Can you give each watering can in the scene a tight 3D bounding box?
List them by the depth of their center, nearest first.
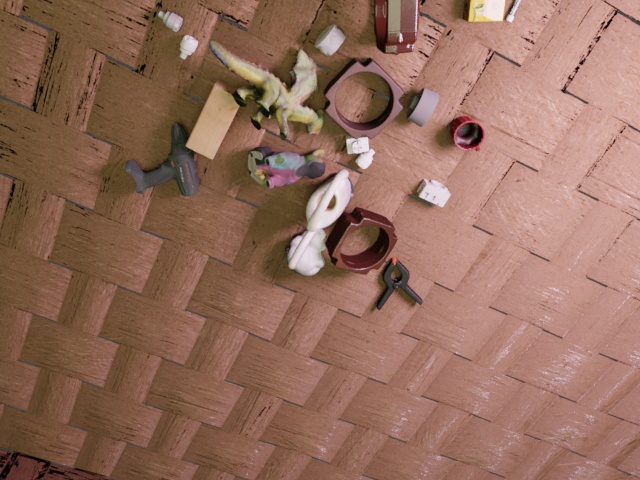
[{"bbox_3d":[0.005,-0.080,1.595,0.104,0.228,0.342,32,116,5],"label":"watering can"}]

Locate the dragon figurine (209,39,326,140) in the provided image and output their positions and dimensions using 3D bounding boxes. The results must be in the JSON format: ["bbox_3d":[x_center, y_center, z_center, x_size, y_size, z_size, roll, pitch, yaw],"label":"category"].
[{"bbox_3d":[-0.112,-0.443,1.453,0.246,0.123,0.403,-48,126,-20],"label":"dragon figurine"}]

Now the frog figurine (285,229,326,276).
[{"bbox_3d":[-0.033,0.038,1.709,0.137,0.125,0.157,48,121,-1],"label":"frog figurine"}]
